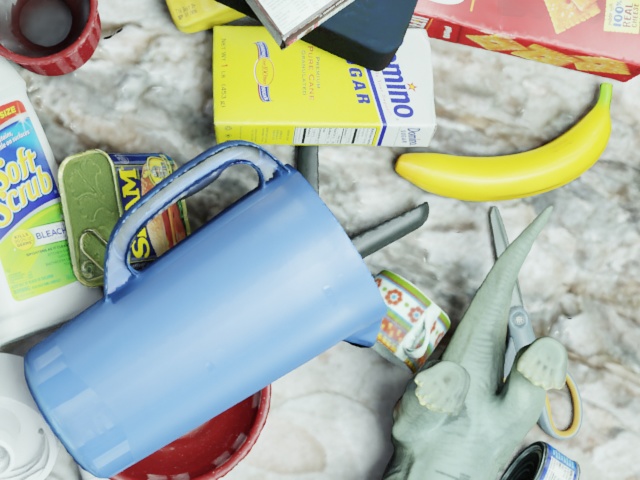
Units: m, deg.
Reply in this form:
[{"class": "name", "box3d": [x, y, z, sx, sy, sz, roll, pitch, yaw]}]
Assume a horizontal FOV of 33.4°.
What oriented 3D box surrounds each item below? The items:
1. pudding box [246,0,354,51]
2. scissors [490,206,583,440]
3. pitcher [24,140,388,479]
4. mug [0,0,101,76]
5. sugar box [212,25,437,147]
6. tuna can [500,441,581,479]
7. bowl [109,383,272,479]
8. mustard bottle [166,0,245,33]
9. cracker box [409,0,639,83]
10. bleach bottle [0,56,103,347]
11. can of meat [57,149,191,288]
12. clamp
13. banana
[{"class": "pudding box", "box3d": [-0.022, -0.204, 0.742, 0.090, 0.039, 0.113, -35, 89, -2]}, {"class": "scissors", "box3d": [0.151, 0.082, 0.890, 0.096, 0.016, 0.202, -27, 90, -6]}, {"class": "pitcher", "box3d": [-0.088, 0.053, 0.761, 0.242, 0.145, 0.149, -33, 63, -6]}, {"class": "mug", "box3d": [-0.209, -0.184, 0.838, 0.093, 0.081, 0.117, 39, 85, -2]}, {"class": "sugar box", "box3d": [0.002, -0.124, 0.861, 0.176, 0.048, 0.093, -2, 69, -3]}, {"class": "tuna can", "box3d": [0.169, 0.204, 0.852, 0.034, 0.086, 0.086, 34, 85, -1]}, {"class": "bowl", "box3d": [-0.120, 0.116, 0.844, 0.162, 0.055, 0.162, 1, 85, -6]}, {"class": "mustard bottle", "box3d": [-0.102, -0.272, 0.862, 0.096, 0.058, 0.191, -20, 90, -1]}, {"class": "cracker box", "box3d": [0.177, -0.236, 0.877, 0.213, 0.072, 0.164, 13, 87, -3]}, {"class": "bleach bottle", "box3d": [-0.254, -0.048, 0.827, 0.102, 0.068, 0.251, -19, 88, -41]}, {"class": "can of meat", "box3d": [-0.149, -0.018, 0.829, 0.058, 0.083, 0.102, -11, 89, 32]}, {"class": "clamp", "box3d": [-0.006, 0.001, 0.870, 0.120, 0.039, 0.171, 40, 82, 8]}, {"class": "banana", "box3d": [0.163, -0.067, 0.889, 0.197, 0.037, 0.069, -20, 73, -6]}]
